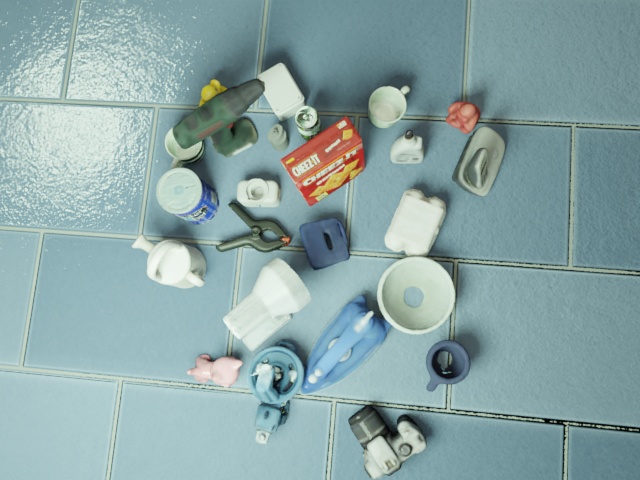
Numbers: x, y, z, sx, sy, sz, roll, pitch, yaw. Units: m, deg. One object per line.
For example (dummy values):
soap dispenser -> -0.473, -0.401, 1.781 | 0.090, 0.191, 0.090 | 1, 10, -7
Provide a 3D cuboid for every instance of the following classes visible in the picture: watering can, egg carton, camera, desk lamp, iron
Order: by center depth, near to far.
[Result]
camera -> 0.133, 0.413, 1.209 | 0.143, 0.101, 0.137 | -35, 80, 0
desk lamp -> -0.116, 0.143, 1.218 | 0.203, 0.213, 0.118 | -42, 80, -1
iron -> 0.038, 0.241, 1.224 | 0.118, 0.141, 0.258 | 41, 87, 10
watering can -> -0.335, 0.048, 1.263 | 0.172, 0.194, 0.101 | 11, 83, 7
egg carton -> 0.215, -0.035, 1.285 | 0.107, 0.069, 0.150 | 22, 84, 9

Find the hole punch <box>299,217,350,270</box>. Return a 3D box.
hole punch -> 0.012, 0.005, 1.288 | 0.101, 0.091, 0.108 | -19, 80, 3

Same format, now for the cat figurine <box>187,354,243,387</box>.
cat figurine -> -0.227, 0.288, 1.255 | 0.127, 0.118, 0.067 | 0, 81, 6

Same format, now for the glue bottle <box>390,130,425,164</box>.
glue bottle -> 0.194, -0.209, 1.261 | 0.078, 0.173, 0.037 | 2, 81, 6

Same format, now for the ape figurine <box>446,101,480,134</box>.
ape figurine -> 0.330, -0.285, 1.300 | 0.076, 0.092, 0.078 | -16, 80, 3

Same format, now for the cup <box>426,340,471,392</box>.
cup -> 0.262, 0.270, 1.221 | 0.091, 0.095, 0.118 | 34, 86, 10

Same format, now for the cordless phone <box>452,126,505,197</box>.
cordless phone -> 0.353, -0.183, 1.235 | 0.094, 0.185, 0.148 | 19, 84, 9

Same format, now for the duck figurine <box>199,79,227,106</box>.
duck figurine -> -0.258, -0.333, 1.369 | 0.077, 0.086, 0.105 | 18, 84, 8

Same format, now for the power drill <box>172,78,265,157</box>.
power drill -> -0.209, -0.266, 1.292 | 0.229, 0.208, 0.075 | -29, 79, 1

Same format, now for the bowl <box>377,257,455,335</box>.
bowl -> 0.209, 0.122, 1.259 | 0.167, 0.075, 0.167 | -1, 81, 6

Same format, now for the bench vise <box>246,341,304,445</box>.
bench vise -> -0.092, 0.318, 1.186 | 0.121, 0.220, 0.207 | -7, 81, 5
